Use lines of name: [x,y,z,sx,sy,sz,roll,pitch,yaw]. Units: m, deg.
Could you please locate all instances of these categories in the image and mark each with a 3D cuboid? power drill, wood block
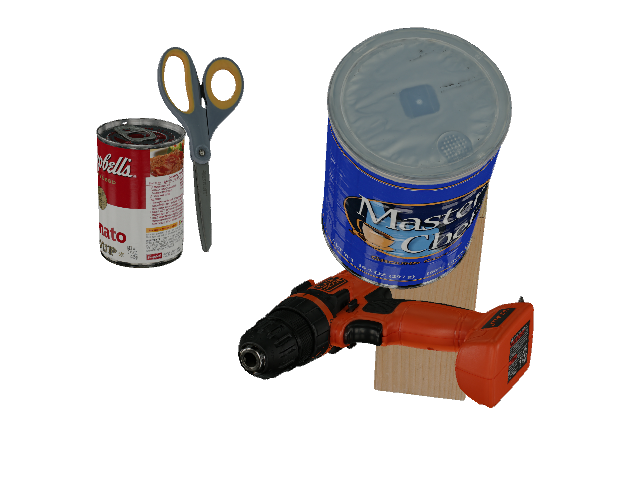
power drill: [0.053,0.072,0.801,0.188,0.057,0.184,11,21,27]
wood block: [0.103,0.040,1.006,0.091,0.206,0.090,6,33,9]

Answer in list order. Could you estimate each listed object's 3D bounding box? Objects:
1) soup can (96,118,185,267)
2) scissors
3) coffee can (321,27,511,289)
soup can: [-0.140,-0.038,0.838,0.068,0.102,0.068,3,23,-2]
scissors: [-0.103,-0.097,1.051,0.096,0.202,0.016,-18,-2,-25]
coffee can: [0.053,-0.046,0.651,0.103,0.103,0.140,0,-27,-1]
